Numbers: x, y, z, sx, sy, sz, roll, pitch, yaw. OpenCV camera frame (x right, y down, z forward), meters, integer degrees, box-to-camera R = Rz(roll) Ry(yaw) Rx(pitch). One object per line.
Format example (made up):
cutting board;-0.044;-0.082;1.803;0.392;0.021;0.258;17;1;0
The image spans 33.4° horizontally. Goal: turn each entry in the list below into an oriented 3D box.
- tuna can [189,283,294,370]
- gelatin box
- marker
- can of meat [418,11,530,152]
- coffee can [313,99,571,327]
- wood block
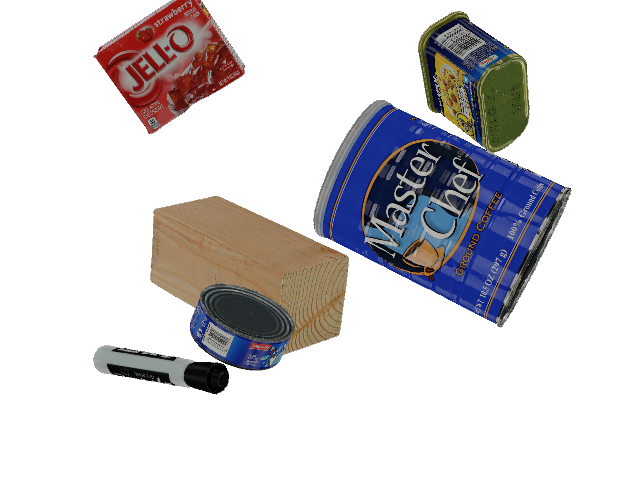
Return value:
tuna can;-0.068;0.074;0.912;0.086;0.034;0.086;20;21;-9
gelatin box;-0.113;-0.134;0.802;0.089;0.073;0.030;-31;20;10
marker;-0.101;0.081;0.674;0.121;0.020;0.020;2;1;44
can of meat;0.138;-0.139;0.948;0.057;0.102;0.084;-33;49;-13
coffee can;0.081;-0.019;0.714;0.140;0.103;0.102;27;7;14
wood block;-0.078;0.031;1.106;0.090;0.090;0.206;-15;29;-43
